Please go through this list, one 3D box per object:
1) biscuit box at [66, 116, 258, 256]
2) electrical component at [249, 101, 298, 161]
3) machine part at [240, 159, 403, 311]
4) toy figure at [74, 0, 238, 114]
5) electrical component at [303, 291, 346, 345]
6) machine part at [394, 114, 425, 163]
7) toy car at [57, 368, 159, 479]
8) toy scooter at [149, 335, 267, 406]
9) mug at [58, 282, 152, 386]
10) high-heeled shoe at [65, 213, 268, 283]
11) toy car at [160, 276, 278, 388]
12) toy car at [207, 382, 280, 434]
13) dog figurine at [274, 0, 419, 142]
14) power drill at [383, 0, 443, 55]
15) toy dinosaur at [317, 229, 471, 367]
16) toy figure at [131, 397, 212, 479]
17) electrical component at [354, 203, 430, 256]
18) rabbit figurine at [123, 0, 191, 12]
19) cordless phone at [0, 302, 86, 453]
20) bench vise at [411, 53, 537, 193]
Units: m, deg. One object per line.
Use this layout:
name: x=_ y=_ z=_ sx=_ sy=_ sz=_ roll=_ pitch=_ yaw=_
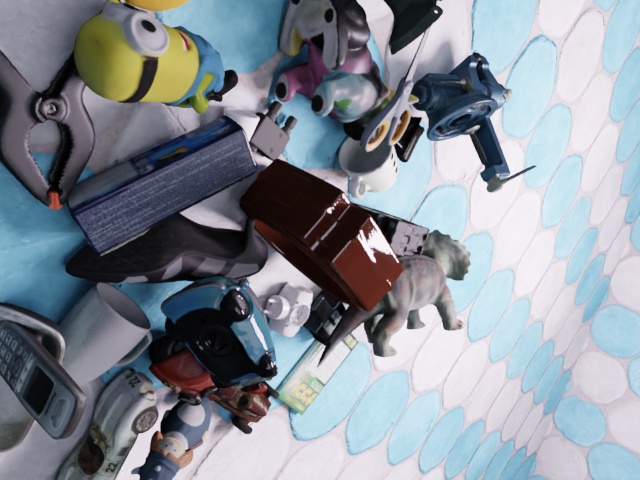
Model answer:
biscuit box: x=-0.170 y=-0.065 z=0.593 sx=0.203 sy=0.059 sz=0.062 roll=-30 pitch=130 yaw=-17
electrical component: x=-0.069 y=-0.135 z=0.716 sx=0.094 sy=0.021 sz=0.063 roll=-58 pitch=140 yaw=-5
machine part: x=-0.001 y=-0.002 z=0.723 sx=0.087 sy=0.201 sz=0.201 roll=-51 pitch=139 yaw=-10
toy figure: x=-0.156 y=-0.171 z=0.536 sx=0.180 sy=0.082 sz=0.089 roll=-9 pitch=121 yaw=-69
electrical component: x=0.004 y=0.129 z=0.921 sx=0.075 sy=0.048 sz=0.119 roll=-53 pitch=139 yaw=-11
machine part: x=0.128 y=-0.183 z=0.884 sx=0.084 sy=0.039 sz=0.138 roll=-56 pitch=141 yaw=1
toy car: x=-0.272 y=0.261 z=0.685 sx=0.056 sy=0.074 sz=0.201 roll=27 pitch=91 yaw=-50
toy scooter: x=-0.137 y=0.169 z=0.740 sx=0.184 sy=0.075 sz=0.135 roll=-23 pitch=89 yaw=-42
mug: x=-0.257 y=0.117 z=0.625 sx=0.107 sy=0.081 sz=0.109 roll=-44 pitch=145 yaw=-3
high-heeled shoe: x=-0.181 y=0.029 z=0.680 sx=0.249 sy=0.086 sz=0.145 roll=-12 pitch=153 yaw=-22
toy car: x=-0.111 y=0.102 z=0.672 sx=0.161 sy=0.109 sz=0.103 roll=57 pitch=25 yaw=-23
toy car: x=-0.130 y=0.244 z=0.845 sx=0.089 sy=0.053 sz=0.201 roll=-52 pitch=138 yaw=-16
dog figurine: x=0.050 y=-0.228 z=0.729 sx=0.219 sy=0.109 sz=0.191 roll=-9 pitch=115 yaw=-48
power drill: x=0.045 y=-0.310 z=0.592 sx=0.207 sy=0.086 sz=0.232 roll=41 pitch=36 yaw=-14
toy dinosaur: x=0.146 y=0.089 z=0.967 sx=0.405 sy=0.131 sz=0.192 roll=-11 pitch=94 yaw=-44
toy figure: x=-0.188 y=0.260 z=0.697 sx=0.154 sy=0.064 sz=0.057 roll=-64 pitch=154 yaw=-68
electrical component: x=0.098 y=-0.018 z=0.885 sx=0.134 sy=0.115 sz=0.058 roll=9 pitch=100 yaw=-48
rabbit figurine: x=-0.131 y=-0.298 z=0.514 sx=0.162 sy=0.122 sz=0.173 roll=7 pitch=120 yaw=-57
cordless phone: x=-0.291 y=0.158 z=0.523 sx=0.088 sy=0.184 sz=0.146 roll=24 pitch=93 yaw=-54
bench vise: x=0.260 y=-0.190 z=0.893 sx=0.223 sy=0.129 sz=0.240 roll=-5 pitch=70 yaw=-45
